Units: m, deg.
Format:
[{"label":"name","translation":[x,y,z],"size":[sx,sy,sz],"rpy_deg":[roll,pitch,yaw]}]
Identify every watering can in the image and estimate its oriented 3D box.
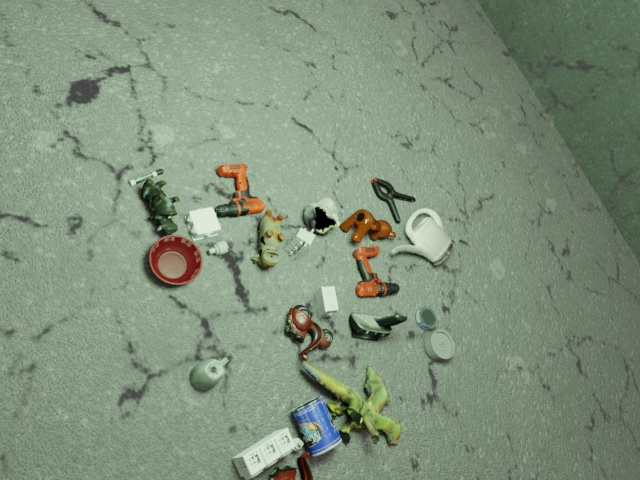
[{"label":"watering can","translation":[0.419,0.013,2.067],"size":[0.224,0.102,0.354],"rpy_deg":[45,50,-3]}]

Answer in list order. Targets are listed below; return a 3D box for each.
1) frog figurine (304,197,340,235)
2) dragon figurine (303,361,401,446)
[{"label":"frog figurine","translation":[0.006,-0.096,1.906],"size":[0.137,0.121,0.162],"rpy_deg":[19,21,-12]},{"label":"dragon figurine","translation":[0.127,0.503,1.662],"size":[0.411,0.120,0.246],"rpy_deg":[55,35,3]}]
